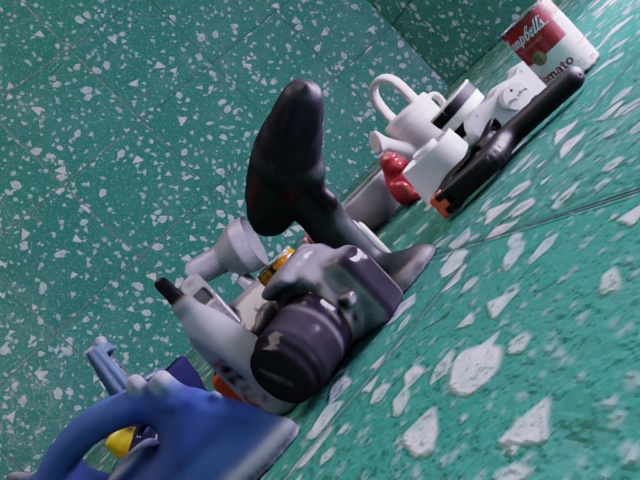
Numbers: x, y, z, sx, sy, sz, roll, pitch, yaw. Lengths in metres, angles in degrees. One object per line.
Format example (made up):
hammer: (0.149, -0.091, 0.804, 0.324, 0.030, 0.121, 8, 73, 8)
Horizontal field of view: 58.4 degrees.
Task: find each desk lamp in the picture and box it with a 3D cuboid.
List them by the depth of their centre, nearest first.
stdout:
desk lamp: (-0.175, 0.086, 1.246, 0.203, 0.213, 0.118, -44, 4, 7)

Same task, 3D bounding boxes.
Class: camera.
camera: (-0.018, 0.078, 0.525, 0.143, 0.101, 0.137, -41, 6, 44)

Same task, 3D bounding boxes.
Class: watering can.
watering can: (0.161, -0.215, 1.032, 0.100, 0.194, 0.173, -40, 6, 45)

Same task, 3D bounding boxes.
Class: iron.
iron: (-0.154, 0.187, 0.488, 0.258, 0.141, 0.119, -44, 4, 16)

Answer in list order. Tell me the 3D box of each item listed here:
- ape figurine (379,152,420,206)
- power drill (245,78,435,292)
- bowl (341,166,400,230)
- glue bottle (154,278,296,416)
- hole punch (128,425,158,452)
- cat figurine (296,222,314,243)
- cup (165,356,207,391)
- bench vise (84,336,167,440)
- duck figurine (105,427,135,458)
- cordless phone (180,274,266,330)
ape figurine: (0.133, -0.106, 0.937, 0.078, 0.092, 0.076, -46, 4, -20)
power drill: (0.010, -0.031, 0.578, 0.076, 0.208, 0.229, -47, 5, -30)
bowl: (0.097, -0.068, 1.041, 0.167, 0.075, 0.167, -45, 4, 4)
glue bottle: (-0.094, 0.099, 0.548, 0.037, 0.173, 0.078, -48, 5, -38)
hole punch: (-0.205, 0.251, 0.735, 0.108, 0.091, 0.101, -42, 5, 39)
cat figurine: (0.008, 0.003, 0.904, 0.067, 0.118, 0.127, -46, 4, -20)
cup: (-0.217, 0.246, 0.881, 0.117, 0.095, 0.092, -41, 6, 46)
bench vise: (-0.334, 0.262, 1.010, 0.121, 0.220, 0.207, -45, 4, -7)
duck figurine: (-0.282, 0.320, 0.855, 0.077, 0.086, 0.105, -41, 6, 46)
cordless phone: (-0.178, 0.118, 1.150, 0.148, 0.185, 0.094, -45, 4, -9)
